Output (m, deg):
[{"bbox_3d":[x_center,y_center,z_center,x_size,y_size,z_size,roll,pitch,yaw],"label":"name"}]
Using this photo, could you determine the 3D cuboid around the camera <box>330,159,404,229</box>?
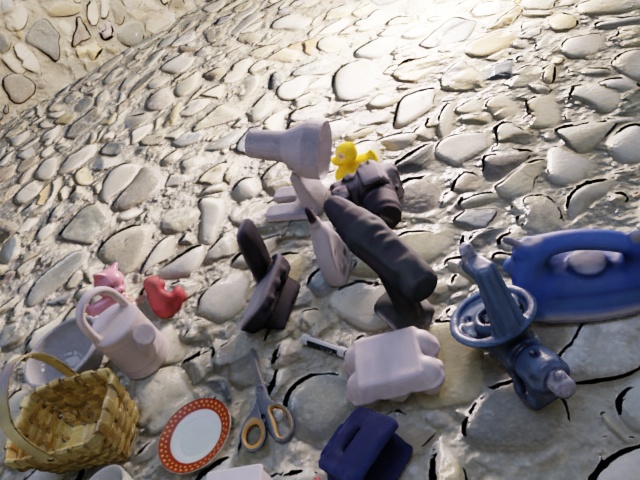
[{"bbox_3d":[0.097,-0.082,1.123,0.143,0.101,0.136,-22,40,7],"label":"camera"}]

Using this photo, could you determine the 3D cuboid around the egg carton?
[{"bbox_3d":[0.108,0.191,0.852,0.150,0.070,0.107,-17,41,12],"label":"egg carton"}]

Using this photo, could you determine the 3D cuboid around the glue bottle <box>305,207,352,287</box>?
[{"bbox_3d":[0.009,0.004,1.024,0.037,0.174,0.078,-4,45,25],"label":"glue bottle"}]

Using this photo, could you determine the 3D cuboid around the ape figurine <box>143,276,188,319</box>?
[{"bbox_3d":[-0.322,0.108,1.160,0.077,0.092,0.076,5,50,33],"label":"ape figurine"}]

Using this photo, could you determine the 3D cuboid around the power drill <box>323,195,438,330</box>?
[{"bbox_3d":[0.102,0.047,0.899,0.076,0.209,0.228,-38,41,-12],"label":"power drill"}]

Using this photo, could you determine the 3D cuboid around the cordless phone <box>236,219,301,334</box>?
[{"bbox_3d":[-0.119,0.065,1.021,0.094,0.185,0.147,-7,44,23],"label":"cordless phone"}]

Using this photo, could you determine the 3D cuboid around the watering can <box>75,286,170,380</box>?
[{"bbox_3d":[-0.361,0.162,1.046,0.172,0.195,0.101,-10,43,20],"label":"watering can"}]

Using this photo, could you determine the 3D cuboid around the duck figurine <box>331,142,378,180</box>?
[{"bbox_3d":[0.071,-0.177,1.249,0.104,0.086,0.077,-25,40,3],"label":"duck figurine"}]

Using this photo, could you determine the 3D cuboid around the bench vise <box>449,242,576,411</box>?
[{"bbox_3d":[0.253,0.103,0.748,0.122,0.220,0.206,-44,43,-19],"label":"bench vise"}]

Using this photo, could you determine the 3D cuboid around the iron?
[{"bbox_3d":[0.387,0.031,0.811,0.257,0.142,0.118,-8,44,22],"label":"iron"}]

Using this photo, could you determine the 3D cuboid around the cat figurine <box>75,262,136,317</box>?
[{"bbox_3d":[-0.454,0.114,1.206,0.128,0.118,0.067,-45,43,-19],"label":"cat figurine"}]

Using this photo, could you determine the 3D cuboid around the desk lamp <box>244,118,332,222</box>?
[{"bbox_3d":[-0.053,-0.146,1.185,0.202,0.214,0.118,-5,45,25],"label":"desk lamp"}]

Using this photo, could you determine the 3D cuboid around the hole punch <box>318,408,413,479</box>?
[{"bbox_3d":[0.053,0.283,0.769,0.100,0.091,0.109,19,58,41],"label":"hole punch"}]

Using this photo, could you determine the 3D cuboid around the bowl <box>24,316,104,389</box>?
[{"bbox_3d":[-0.487,0.236,1.129,0.167,0.075,0.167,-15,42,14],"label":"bowl"}]
